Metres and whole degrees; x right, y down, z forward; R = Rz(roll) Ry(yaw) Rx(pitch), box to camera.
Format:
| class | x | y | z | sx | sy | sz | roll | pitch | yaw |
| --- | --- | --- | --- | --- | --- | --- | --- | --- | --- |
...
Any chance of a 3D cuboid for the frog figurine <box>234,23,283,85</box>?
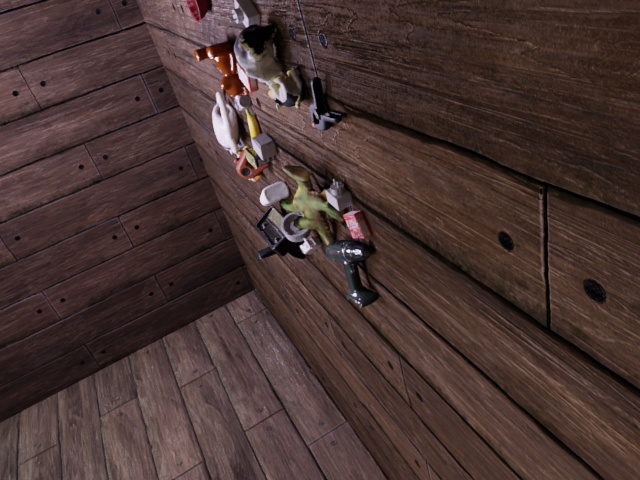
| class | x | y | z | sx | sy | sz | roll | pitch | yaw |
| --- | --- | --- | --- | --- | --- | --- | --- | --- | --- |
| frog figurine | -0.163 | -0.495 | 1.393 | 0.157 | 0.123 | 0.139 | 87 | -174 | -74 |

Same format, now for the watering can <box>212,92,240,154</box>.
| class | x | y | z | sx | sy | sz | roll | pitch | yaw |
| --- | --- | --- | --- | --- | --- | --- | --- | --- | --- |
| watering can | -0.388 | -0.457 | 2.167 | 0.220 | 0.104 | 0.354 | 98 | 157 | -63 |

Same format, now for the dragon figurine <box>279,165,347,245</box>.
| class | x | y | z | sx | sy | sz | roll | pitch | yaw |
| --- | --- | --- | --- | --- | --- | --- | --- | --- | --- |
| dragon figurine | 0.005 | -0.079 | 1.566 | 0.404 | 0.123 | 0.244 | 52 | 165 | -27 |
